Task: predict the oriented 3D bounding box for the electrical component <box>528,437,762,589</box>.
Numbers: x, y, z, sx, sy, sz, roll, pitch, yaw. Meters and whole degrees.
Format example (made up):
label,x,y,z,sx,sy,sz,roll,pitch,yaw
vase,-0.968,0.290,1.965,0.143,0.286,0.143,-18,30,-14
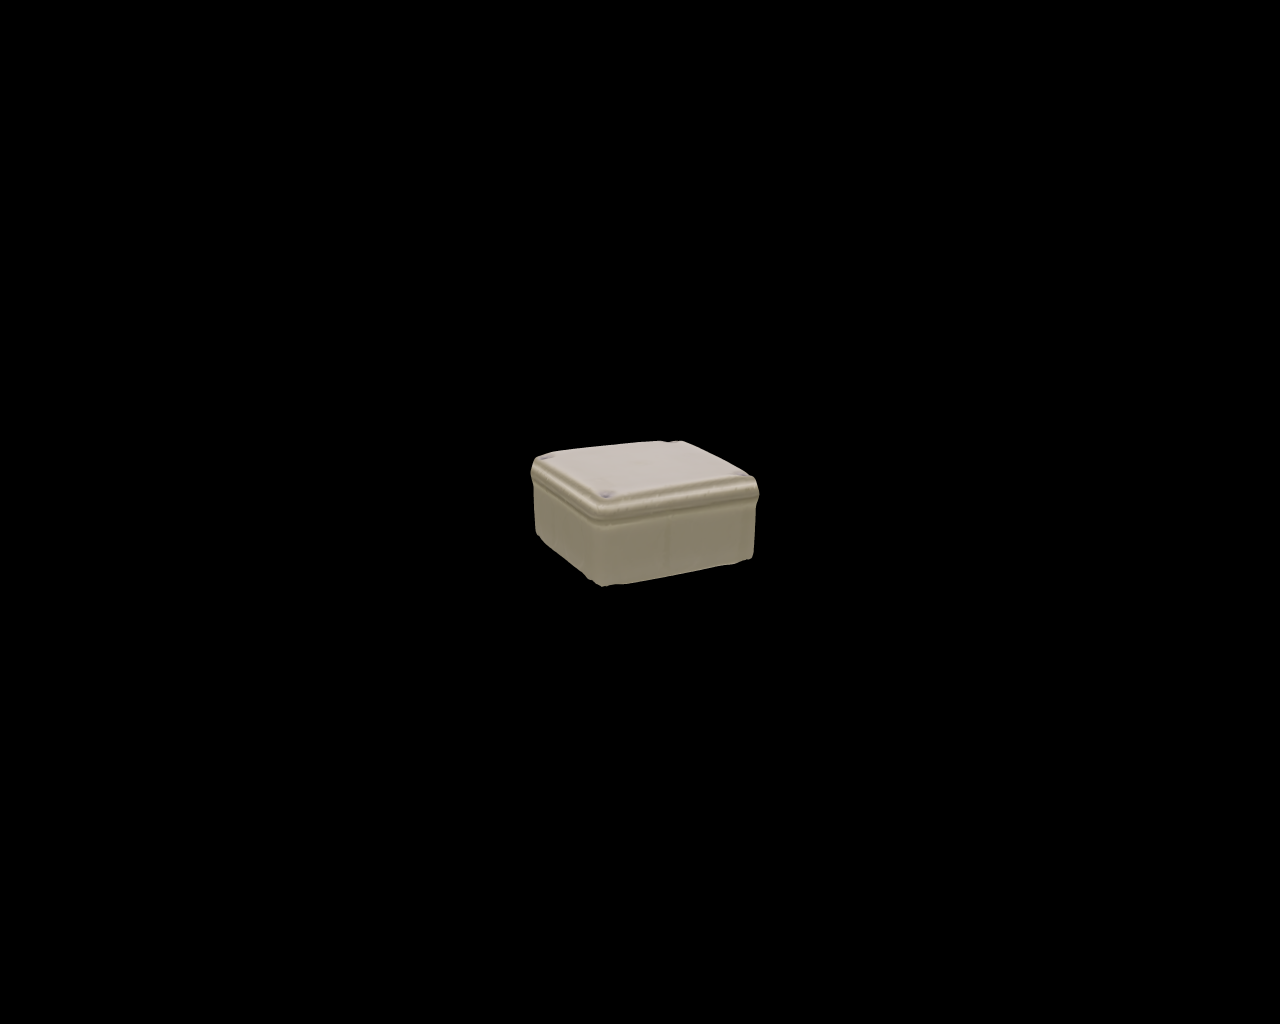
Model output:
label,x,y,z,sx,sy,sz,roll,pitch,yaw
electrical component,0.001,-0.003,0.650,0.109,0.056,0.109,-8,20,-24
